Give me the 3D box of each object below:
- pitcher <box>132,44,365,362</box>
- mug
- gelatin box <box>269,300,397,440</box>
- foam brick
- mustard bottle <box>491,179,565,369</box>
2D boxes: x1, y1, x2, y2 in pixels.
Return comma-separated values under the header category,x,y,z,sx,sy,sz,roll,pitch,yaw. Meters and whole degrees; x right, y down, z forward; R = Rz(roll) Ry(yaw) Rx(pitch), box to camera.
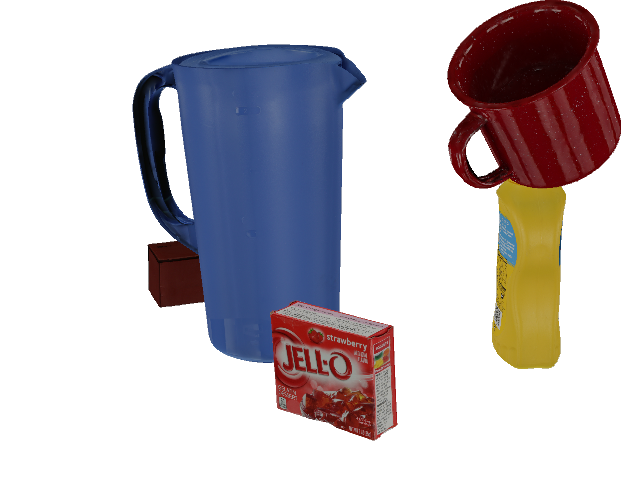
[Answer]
category,x,y,z,sx,sy,sz,roll,pitch,yaw
pitcher,-0.053,-0.033,0.850,0.144,0.243,0.149,-12,19,-29
mug,0.127,-0.078,0.655,0.093,0.117,0.081,34,-16,48
gelatin box,0.008,0.086,0.716,0.089,0.073,0.030,12,23,38
foam brick,-0.134,0.031,1.092,0.078,0.051,0.053,-7,21,-20
mustard bottle,0.180,0.007,0.923,0.058,0.192,0.096,-1,18,2
